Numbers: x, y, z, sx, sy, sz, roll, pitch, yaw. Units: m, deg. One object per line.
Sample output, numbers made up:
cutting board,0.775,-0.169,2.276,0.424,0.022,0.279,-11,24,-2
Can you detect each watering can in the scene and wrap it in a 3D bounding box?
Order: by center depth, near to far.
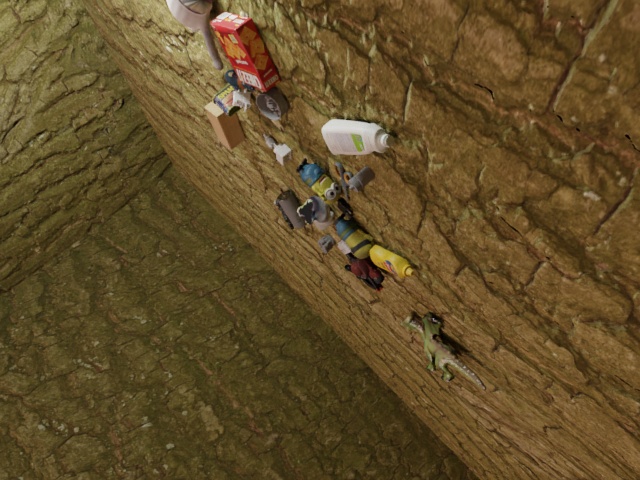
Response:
watering can,-0.384,-0.703,1.596,0.344,0.105,0.224,55,163,-14

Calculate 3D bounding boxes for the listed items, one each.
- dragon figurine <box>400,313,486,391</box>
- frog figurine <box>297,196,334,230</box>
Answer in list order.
dragon figurine,0.443,0.385,1.916,0.412,0.123,0.239,18,138,60
frog figurine,0.006,-0.102,2.020,0.159,0.122,0.138,14,-177,-43
